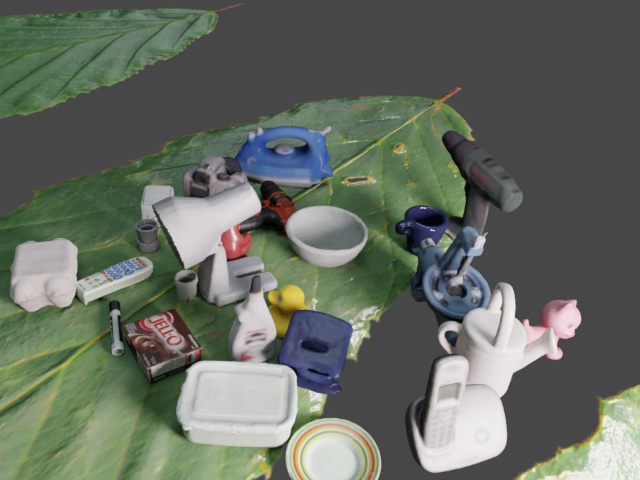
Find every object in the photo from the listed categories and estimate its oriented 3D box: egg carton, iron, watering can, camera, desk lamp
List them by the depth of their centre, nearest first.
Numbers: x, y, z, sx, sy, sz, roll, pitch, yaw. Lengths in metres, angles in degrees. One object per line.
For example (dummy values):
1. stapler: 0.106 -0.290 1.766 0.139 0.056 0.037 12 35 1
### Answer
1. watering can: 0.278 0.151 0.898 0.173 0.194 0.100 -3 37 -13
2. egg carton: -0.483 0.057 1.006 0.107 0.069 0.150 -7 38 -18
3. desk lamp: -0.182 0.005 1.006 0.204 0.214 0.117 -16 42 -28
4. camera: -0.218 -0.140 1.294 0.143 0.101 0.137 17 37 13
5. iron: -0.094 -0.217 1.386 0.258 0.141 0.118 2 36 -7

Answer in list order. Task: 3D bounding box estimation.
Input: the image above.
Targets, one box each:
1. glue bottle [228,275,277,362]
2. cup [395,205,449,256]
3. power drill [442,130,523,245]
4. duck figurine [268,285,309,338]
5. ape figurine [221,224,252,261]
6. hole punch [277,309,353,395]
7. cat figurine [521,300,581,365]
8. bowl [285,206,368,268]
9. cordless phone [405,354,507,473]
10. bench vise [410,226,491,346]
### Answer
1. glue bottle: -0.103 0.123 0.890 0.078 0.173 0.037 -12 40 -23
2. cup: 0.203 -0.009 1.191 0.118 0.095 0.091 -12 40 -24
3. power drill: 0.326 -0.101 1.240 0.076 0.208 0.228 -17 42 -29
4. duck figurine: -0.046 0.117 0.982 0.104 0.086 0.077 14 36 10
5. ape figurine: -0.176 -0.009 1.129 0.077 0.092 0.076 14 37 10
6. hole punch: -0.006 0.176 0.904 0.108 0.091 0.101 13 36 9
7. cat figurine: 0.393 0.147 0.988 0.128 0.118 0.067 -7 38 -18
8. bowl: 0.011 0.004 1.157 0.167 0.075 0.167 5 36 -3
9. cordless phone: 0.198 0.226 0.789 0.148 0.185 0.094 -8 38 -20
10. bench vise: 0.218 0.051 1.004 0.122 0.220 0.206 -15 41 -27
